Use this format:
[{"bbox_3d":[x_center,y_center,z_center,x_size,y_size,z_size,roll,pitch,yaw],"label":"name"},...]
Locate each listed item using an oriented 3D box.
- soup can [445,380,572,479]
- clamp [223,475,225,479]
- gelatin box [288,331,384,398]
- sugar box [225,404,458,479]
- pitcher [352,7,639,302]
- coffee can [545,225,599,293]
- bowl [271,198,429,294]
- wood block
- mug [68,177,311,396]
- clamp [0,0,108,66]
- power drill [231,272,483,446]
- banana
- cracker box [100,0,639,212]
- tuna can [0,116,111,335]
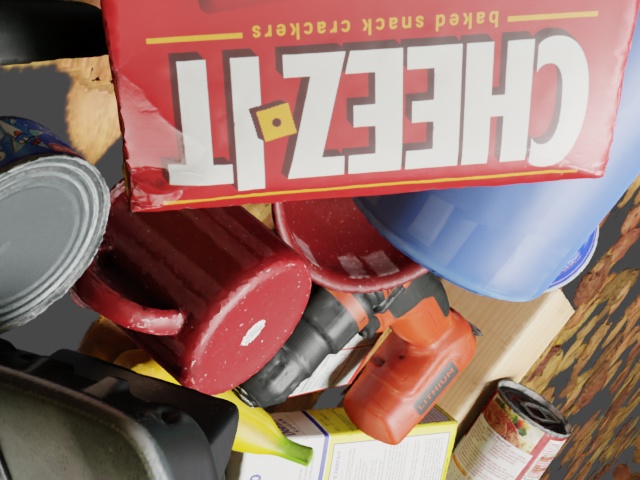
[{"bbox_3d":[0.144,0.172,0.852,0.068,0.069,0.102,1,124,-59],"label":"soup can"},{"bbox_3d":[-0.114,0.197,0.701,0.120,0.039,0.172,-21,135,-54],"label":"clamp"},{"bbox_3d":[0.007,0.068,0.742,0.089,0.030,0.073,0,124,-56],"label":"gelatin box"},{"bbox_3d":[0.010,0.169,0.770,0.175,0.048,0.093,2,108,-28],"label":"sugar box"},{"bbox_3d":[0.106,-0.098,0.449,0.243,0.149,0.145,-59,-172,19],"label":"pitcher"},{"bbox_3d":[0.138,-0.028,0.750,0.103,0.103,0.140,-51,155,-2],"label":"coffee can"},{"bbox_3d":[0.031,-0.054,0.559,0.161,0.055,0.162,-19,128,-27],"label":"bowl"},{"bbox_3d":[0.109,0.106,0.894,0.206,0.091,0.090,-52,154,1],"label":"wood block"},{"bbox_3d":[-0.065,0.020,0.496,0.117,0.082,0.093,-1,125,-59],"label":"mug"},{"bbox_3d":[-0.140,-0.052,0.296,0.164,0.036,0.210,-65,146,-22],"label":"clamp"},{"bbox_3d":[0.032,0.060,0.674,0.184,0.057,0.187,-46,148,-15],"label":"power drill"},{"bbox_3d":[-0.071,0.090,0.603,0.197,0.070,0.037,39,58,-57],"label":"banana"},{"bbox_3d":[0.013,-0.116,0.312,0.164,0.072,0.214,-4,125,-5],"label":"cracker box"},{"bbox_3d":[-0.126,-0.005,0.417,0.086,0.034,0.086,-39,152,-25],"label":"tuna can"}]
